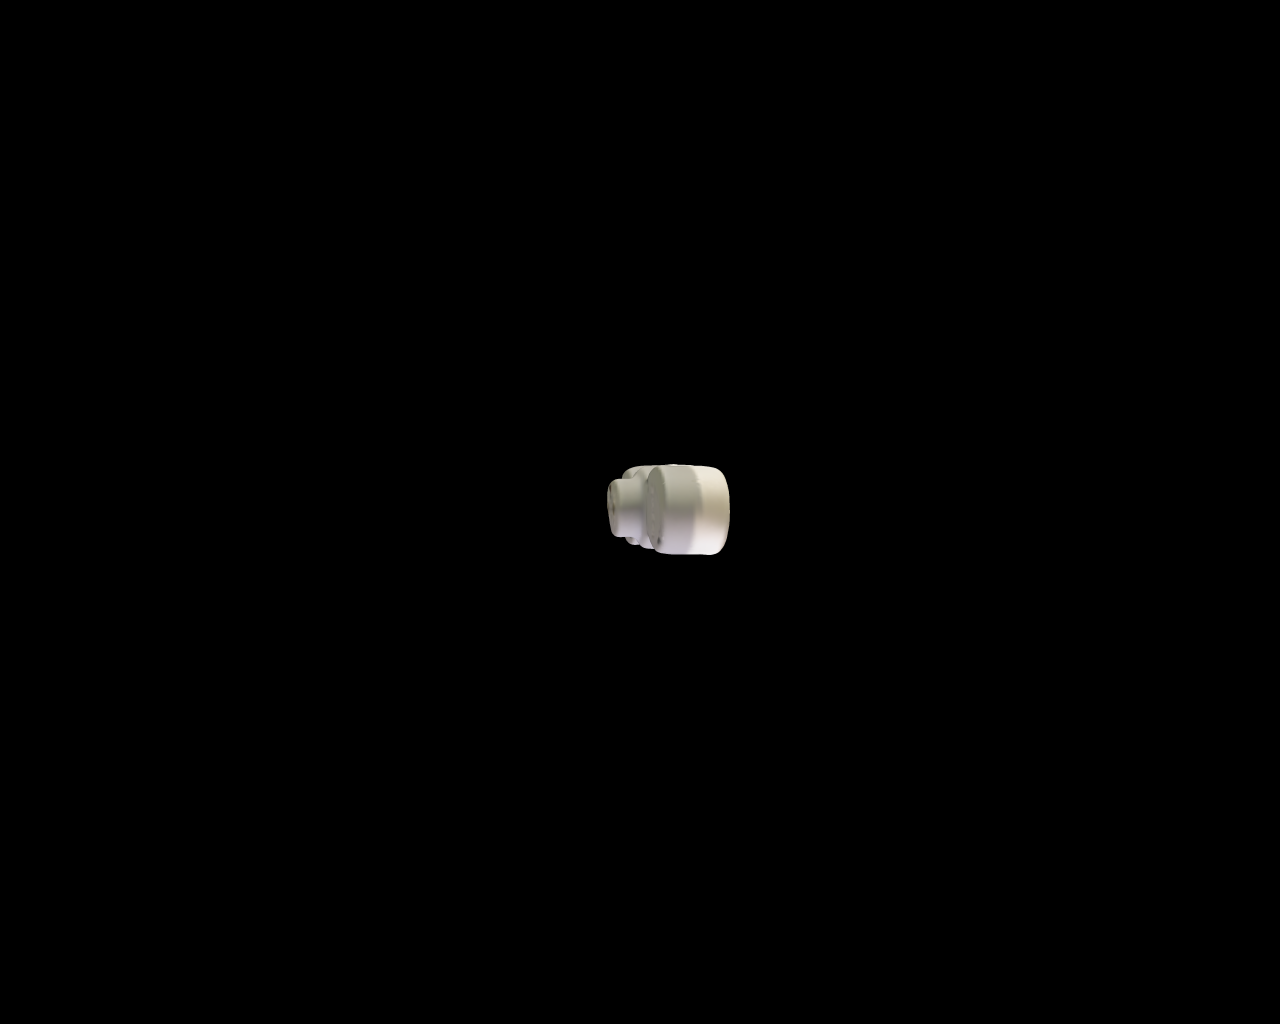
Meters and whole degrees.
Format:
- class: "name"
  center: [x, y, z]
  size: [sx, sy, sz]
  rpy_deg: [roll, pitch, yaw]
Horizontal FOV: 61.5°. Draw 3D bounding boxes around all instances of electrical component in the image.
- class: "electrical component"
  center: [0.001, -0.003, 0.650]
  size: [0.074, 0.052, 0.138]
  rpy_deg: [-1, 3, -11]
